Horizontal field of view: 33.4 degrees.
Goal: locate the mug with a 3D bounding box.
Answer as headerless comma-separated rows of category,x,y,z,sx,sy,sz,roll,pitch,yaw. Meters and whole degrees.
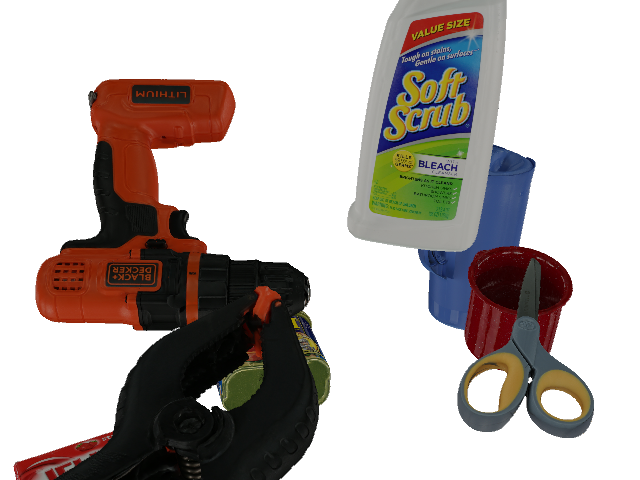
mug,0.171,0.058,0.983,0.093,0.081,0.117,-15,43,-20

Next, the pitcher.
pitcher,0.203,-0.002,1.451,0.149,0.243,0.145,5,23,3

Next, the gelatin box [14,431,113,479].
gelatin box,-0.124,0.142,0.609,0.089,0.030,0.073,-15,27,-19

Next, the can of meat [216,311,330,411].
can of meat,-0.048,0.110,0.956,0.102,0.057,0.084,-5,27,-13

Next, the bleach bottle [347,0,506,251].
bleach bottle,0.077,-0.119,0.758,0.103,0.251,0.068,8,26,11

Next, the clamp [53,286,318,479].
clamp,-0.041,0.087,0.398,0.120,0.039,0.171,24,49,17

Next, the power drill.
power drill,-0.100,-0.025,0.753,0.184,0.187,0.057,1,-30,-3

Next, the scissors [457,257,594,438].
scissors,0.160,0.074,0.745,0.096,0.016,0.201,19,36,23
